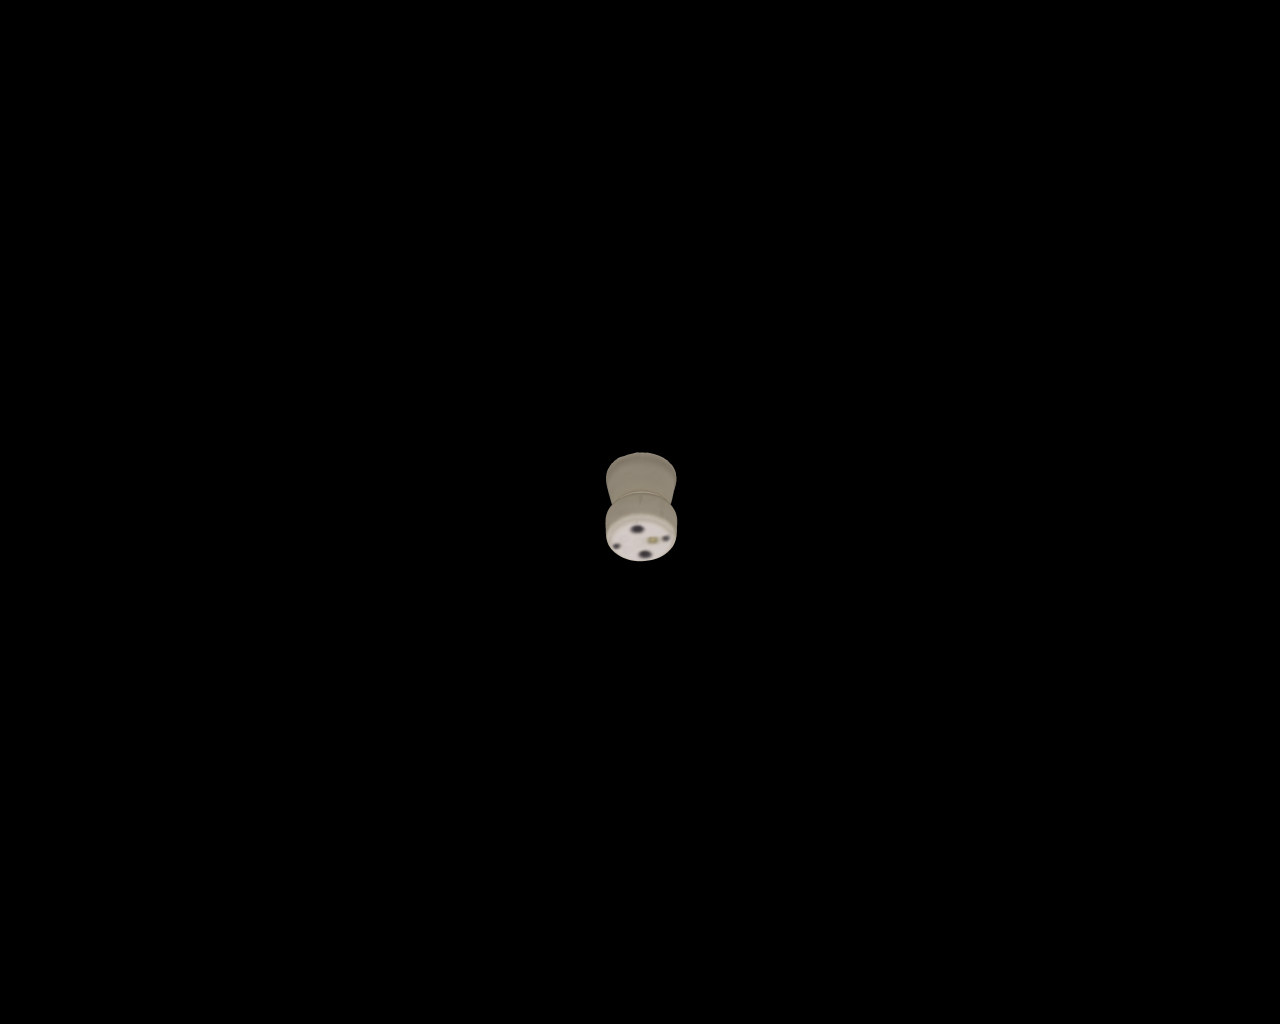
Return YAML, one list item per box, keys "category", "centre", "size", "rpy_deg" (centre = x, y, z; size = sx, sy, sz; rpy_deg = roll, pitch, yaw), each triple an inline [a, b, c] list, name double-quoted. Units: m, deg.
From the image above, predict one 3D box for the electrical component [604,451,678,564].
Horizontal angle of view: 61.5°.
- category: "electrical component"
  centre: [0.001, -0.003, 0.650]
  size: [0.045, 0.055, 0.044]
  rpy_deg: [0, -43, 0]
